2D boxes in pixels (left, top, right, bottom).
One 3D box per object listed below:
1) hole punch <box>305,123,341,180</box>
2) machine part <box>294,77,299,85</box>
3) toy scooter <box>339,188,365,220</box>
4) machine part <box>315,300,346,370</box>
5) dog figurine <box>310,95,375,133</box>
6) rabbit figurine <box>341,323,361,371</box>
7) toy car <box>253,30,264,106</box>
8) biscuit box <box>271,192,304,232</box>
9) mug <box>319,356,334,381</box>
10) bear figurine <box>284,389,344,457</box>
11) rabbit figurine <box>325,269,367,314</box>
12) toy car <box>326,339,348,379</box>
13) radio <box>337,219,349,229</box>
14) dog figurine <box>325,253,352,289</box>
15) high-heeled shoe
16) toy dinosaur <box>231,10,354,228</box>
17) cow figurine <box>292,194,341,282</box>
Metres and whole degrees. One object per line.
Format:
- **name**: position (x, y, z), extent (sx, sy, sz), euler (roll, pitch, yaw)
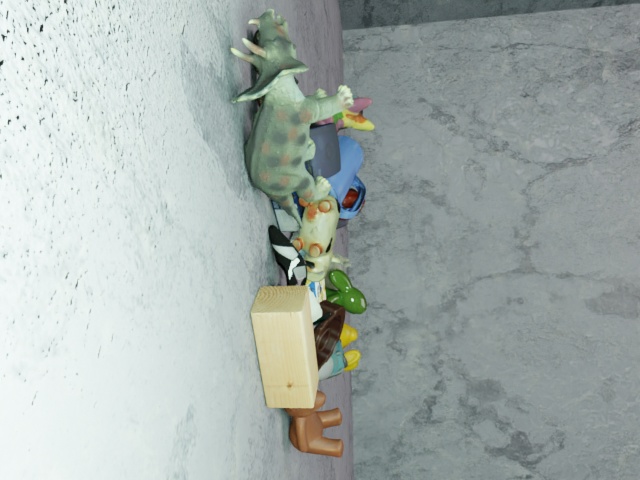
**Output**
- **hole punch**: position (-0.007, -0.180, 1.101), extent (0.116, 0.092, 0.142), euler (-77, 163, -71)
- **machine part**: position (-0.078, -0.335, 1.118), extent (0.084, 0.039, 0.139), euler (54, 18, -26)
- **toy scooter**: position (0.025, -0.073, 1.344), extent (0.135, 0.184, 0.075), euler (-92, 175, -65)
- **machine part**: position (-0.004, 0.224, 1.240), extent (0.179, 0.056, 0.179), euler (-49, 153, -35)
- **dog figurine**: position (0.017, -0.268, 1.250), extent (0.192, 0.219, 0.108), euler (-86, 167, -46)
- **rabbit figurine**: position (0.039, 0.335, 1.595), extent (0.121, 0.162, 0.173), euler (98, 12, -58)
- **toy car**: position (-0.097, -0.291, 1.000), extent (0.089, 0.053, 0.202), euler (128, -44, -85)
- **biscuit box**: position (-0.071, -0.101, 1.112), extent (0.202, 0.059, 0.063), euler (80, 11, -51)
- **mug**: position (-0.015, 0.305, 1.345), extent (0.107, 0.081, 0.109), euler (16, 78, -75)
- **bear figurine**: position (-0.015, 0.363, 1.146), extent (0.120, 0.132, 0.195), euler (-92, -179, -57)
- **rabbit figurine**: position (0.048, 0.163, 1.527), extent (0.121, 0.170, 0.159), euler (5, 83, -83)
- **toy car**: position (0.010, 0.291, 1.454), extent (0.162, 0.109, 0.102), euler (-93, 166, -56)
- **radio**: position (0.006, -0.135, 1.468), extent (0.131, 0.073, 0.229), euler (-26, 118, -41)
- **dog figurine**: position (0.021, 0.140, 1.609), extent (0.172, 0.121, 0.190), euler (37, 60, -58)
- **high-heeled shoe**: position (-0.081, 0.106, 1.064), extent (0.248, 0.145, 0.086), euler (59, -14, -1)
- **toy dinosaur**: position (-0.067, -0.160, 0.907), extent (0.131, 0.192, 0.404), euler (47, -41, 44)
- **cow figurine**: position (-0.002, -0.003, 1.143), extent (0.127, 0.086, 0.194), euler (-19, 121, -62)
